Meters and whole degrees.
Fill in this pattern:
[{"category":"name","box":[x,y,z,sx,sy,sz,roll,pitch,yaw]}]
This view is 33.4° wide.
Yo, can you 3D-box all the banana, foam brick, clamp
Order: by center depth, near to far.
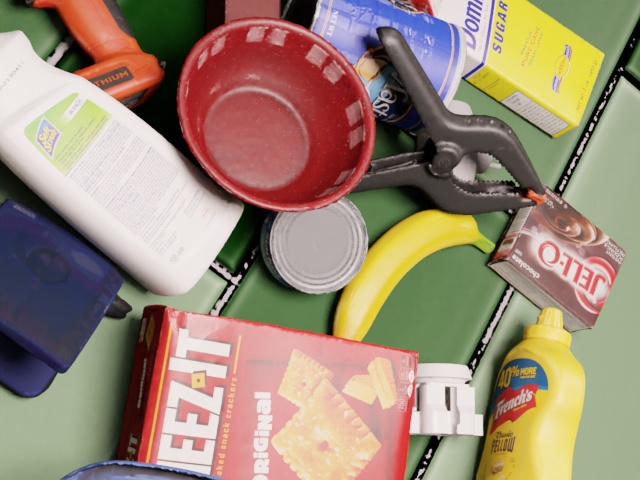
[{"category":"foam brick","box":[-0.065,-0.179,0.904,0.051,0.053,0.078,7,74,-24]},{"category":"clamp","box":[0.093,-0.068,0.906,0.209,0.165,0.036,26,29,-20]},{"category":"banana","box":[0.075,0.022,0.924,0.197,0.037,0.069,-32,90,-28]}]

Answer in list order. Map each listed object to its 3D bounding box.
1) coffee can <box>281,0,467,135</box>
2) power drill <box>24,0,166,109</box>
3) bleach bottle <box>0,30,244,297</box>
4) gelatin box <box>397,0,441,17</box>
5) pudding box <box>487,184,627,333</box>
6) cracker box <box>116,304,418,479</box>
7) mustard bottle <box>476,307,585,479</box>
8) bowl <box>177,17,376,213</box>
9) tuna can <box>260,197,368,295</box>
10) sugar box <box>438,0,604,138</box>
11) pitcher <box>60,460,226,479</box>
[{"category":"coffee can","box":[0.040,-0.161,0.920,0.140,0.103,0.103,18,70,-20]},{"category":"power drill","box":[-0.219,-0.178,0.830,0.184,0.057,0.187,-25,88,-26]},{"category":"bleach bottle","box":[-0.169,-0.069,0.772,0.250,0.068,0.102,47,61,-31]},{"category":"gelatin box","box":[0.066,-0.223,0.939,0.073,0.089,0.030,13,85,13]},{"category":"pudding box","box":[0.221,0.018,0.992,0.113,0.039,0.090,36,65,-12]},{"category":"cracker box","box":[-0.038,0.147,0.808,0.213,0.072,0.164,12,80,-22]},{"category":"mustard bottle","box":[0.181,0.149,0.906,0.058,0.096,0.191,22,68,-18]},{"category":"bowl","box":[-0.040,-0.089,0.829,0.162,0.055,0.162,8,69,-21]},{"category":"tuna can","box":[-0.006,0.001,0.882,0.086,0.034,0.086,-1,92,-20]},{"category":"sugar box","box":[0.182,-0.184,1.024,0.176,0.048,0.093,31,66,-16]},{"category":"pitcher","box":[-0.155,0.230,0.684,0.243,0.145,0.149,15,36,-2]}]
